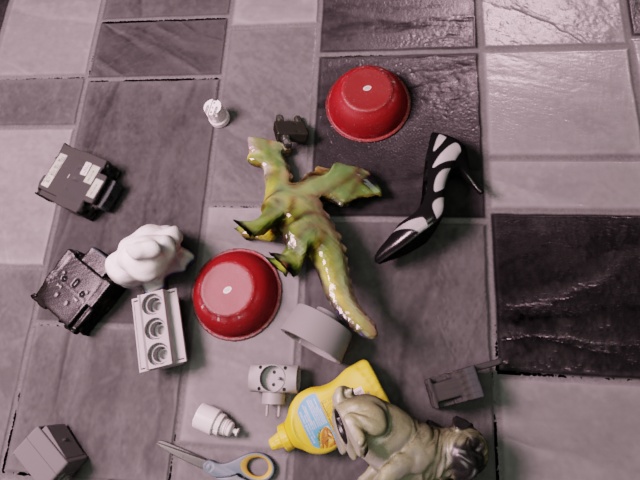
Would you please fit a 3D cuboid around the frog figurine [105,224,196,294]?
[{"bbox_3d":[-0.293,0.023,0.853,0.137,0.157,0.124,-24,71,0],"label":"frog figurine"}]

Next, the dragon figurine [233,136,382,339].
[{"bbox_3d":[0.003,-0.043,0.861,0.414,0.119,0.245,38,71,22],"label":"dragon figurine"}]
